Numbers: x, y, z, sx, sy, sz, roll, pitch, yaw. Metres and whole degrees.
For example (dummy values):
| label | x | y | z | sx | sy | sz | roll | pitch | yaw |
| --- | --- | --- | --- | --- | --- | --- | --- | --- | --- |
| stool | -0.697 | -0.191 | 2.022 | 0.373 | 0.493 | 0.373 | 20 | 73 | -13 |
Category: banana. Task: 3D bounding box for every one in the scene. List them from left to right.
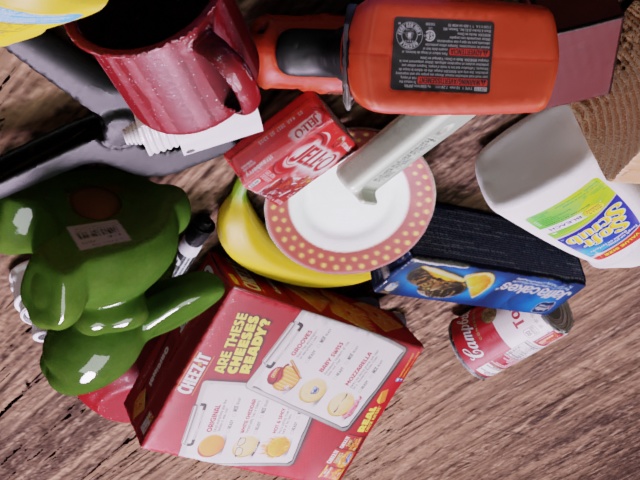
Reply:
| label | x | y | z | sx | sy | sz | roll | pitch | yaw |
| --- | --- | --- | --- | --- | --- | --- | --- | --- | --- |
| banana | -0.023 | 0.007 | 0.862 | 0.070 | 0.037 | 0.197 | -27 | 146 | 26 |

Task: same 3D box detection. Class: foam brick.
| label | x | y | z | sx | sy | sz | roll | pitch | yaw |
| --- | --- | --- | --- | --- | --- | --- | --- | --- | --- |
| foam brick | 0.160 | -0.131 | 0.690 | 0.051 | 0.053 | 0.078 | -14 | 150 | 0 |

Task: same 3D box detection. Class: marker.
| label | x | y | z | sx | sy | sz | roll | pitch | yaw |
| --- | --- | --- | --- | --- | --- | --- | --- | --- | --- |
| marker | -0.113 | 0.017 | 0.861 | 0.020 | 0.020 | 0.121 | 5 | 145 | -28 |

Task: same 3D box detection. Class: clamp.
| label | x | y | z | sx | sy | sz | roll | pitch | yaw |
| --- | --- | --- | --- | --- | --- | --- | --- | --- | --- |
| clamp | -0.138 | -0.072 | 0.682 | 0.209 | 0.036 | 0.165 | 4 | 137 | -31 |

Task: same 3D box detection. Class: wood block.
| label | x | y | z | sx | sy | sz | roll | pitch | yaw |
| --- | --- | --- | --- | --- | --- | --- | --- | --- | --- |
| wood block | 0.290 | -0.096 | 0.752 | 0.205 | 0.090 | 0.091 | 1 | 145 | -27 |

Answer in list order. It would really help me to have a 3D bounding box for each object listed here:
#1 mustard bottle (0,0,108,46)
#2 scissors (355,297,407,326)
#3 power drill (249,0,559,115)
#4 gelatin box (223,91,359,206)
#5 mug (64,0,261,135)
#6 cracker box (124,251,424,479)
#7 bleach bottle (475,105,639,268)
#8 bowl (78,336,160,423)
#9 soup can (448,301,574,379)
| label | x | y | z | sx | sy | sz | roll | pitch | yaw |
| --- | --- | --- | --- | --- | --- | --- | --- | --- | --- |
| mustard bottle | -0.148 | -0.126 | 0.485 | 0.096 | 0.058 | 0.192 | 9 | 178 | -33 |
| scissors | -0.016 | 0.098 | 1.035 | 0.202 | 0.016 | 0.096 | -15 | 147 | 4 |
| power drill | 0.060 | -0.102 | 0.599 | 0.184 | 0.057 | 0.188 | -2 | -171 | -13 |
| gelatin box | -0.017 | -0.060 | 0.720 | 0.073 | 0.030 | 0.089 | -35 | 167 | 6 |
| mug | -0.074 | -0.106 | 0.581 | 0.093 | 0.117 | 0.081 | -47 | 149 | -13 |
| cracker box | -0.039 | 0.117 | 0.932 | 0.213 | 0.072 | 0.164 | 21 | 107 | -35 |
| bleach bottle | 0.231 | -0.030 | 0.876 | 0.103 | 0.068 | 0.250 | -32 | 147 | 27 |
| bowl | -0.161 | 0.126 | 0.983 | 0.162 | 0.055 | 0.162 | -10 | 151 | -6 |
| soup can | 0.185 | 0.083 | 1.034 | 0.068 | 0.068 | 0.102 | 19 | 136 | -42 |
